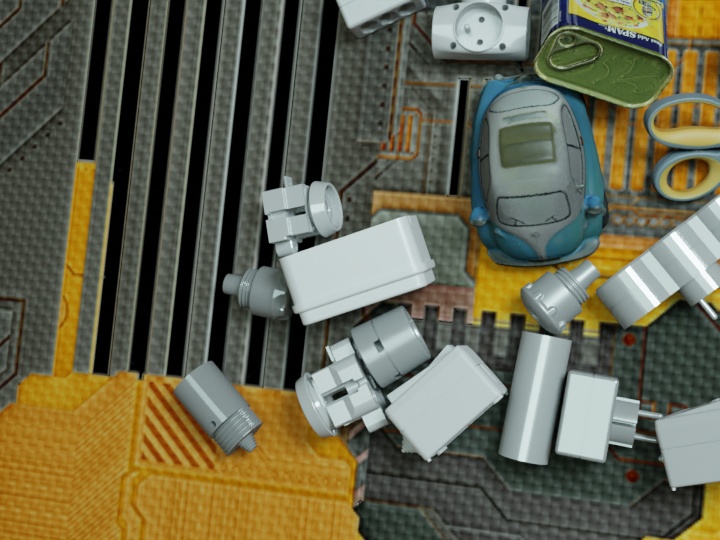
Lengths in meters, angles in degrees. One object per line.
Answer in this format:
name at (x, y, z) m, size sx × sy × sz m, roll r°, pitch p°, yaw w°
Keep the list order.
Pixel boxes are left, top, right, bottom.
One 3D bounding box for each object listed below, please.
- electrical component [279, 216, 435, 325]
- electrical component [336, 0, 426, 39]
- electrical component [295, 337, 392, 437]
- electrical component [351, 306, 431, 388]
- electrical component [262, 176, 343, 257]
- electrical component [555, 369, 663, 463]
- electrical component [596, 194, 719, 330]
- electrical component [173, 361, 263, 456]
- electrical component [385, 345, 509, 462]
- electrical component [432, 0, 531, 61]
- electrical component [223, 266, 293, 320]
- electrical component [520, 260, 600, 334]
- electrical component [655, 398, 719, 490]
electrical component at (0.000, 0.000, 0.878) m, size 0.113 × 0.078 × 0.057 m, roll -18°, pitch 90°, yaw 11°
electrical component at (0.009, -0.247, 0.907) m, size 0.066 × 0.047 × 0.076 m, roll -23°, pitch 87°, yaw 10°
electrical component at (-0.017, 0.103, 0.888) m, size 0.057 × 0.058 × 0.078 m, roll -27°, pitch 81°, yaw 7°
electrical component at (0.026, 0.062, 0.883) m, size 0.047 × 0.055 × 0.055 m, roll -29°, pitch 80°, yaw 5°
electrical component at (-0.048, -0.048, 0.912) m, size 0.055 × 0.048 × 0.066 m, roll -11°, pitch 84°, yaw 19°
electrical component at (0.197, 0.117, 0.844) m, size 0.077 × 0.047 × 0.065 m, roll 10°, pitch 88°, yaw 13°
electrical component at (0.260, 0.003, 0.834) m, size 0.138 × 0.052 × 0.073 m, roll -38°, pitch 80°, yaw 7°
electrical component at (-0.117, 0.122, 0.916) m, size 0.043 × 0.043 × 0.081 m, roll -43°, pitch 79°, yaw 7°
electrical component at (0.063, 0.108, 0.867) m, size 0.096 × 0.062 × 0.061 m, roll -43°, pitch 79°, yaw 7°
electrical component at (0.102, -0.213, 0.889) m, size 0.077 × 0.044 × 0.079 m, roll 4°, pitch 87°, yaw 13°
electrical component at (-0.086, 0.018, 0.916) m, size 0.062 × 0.043 × 0.043 m, roll 11°, pitch 89°, yaw 14°
electrical component at (0.163, 0.018, 0.861) m, size 0.062 × 0.048 × 0.048 m, roll -40°, pitch 79°, yaw 0°
electrical component at (0.268, 0.126, 0.810) m, size 0.096 × 0.062 × 0.061 m, roll -18°, pitch 82°, yaw 36°
